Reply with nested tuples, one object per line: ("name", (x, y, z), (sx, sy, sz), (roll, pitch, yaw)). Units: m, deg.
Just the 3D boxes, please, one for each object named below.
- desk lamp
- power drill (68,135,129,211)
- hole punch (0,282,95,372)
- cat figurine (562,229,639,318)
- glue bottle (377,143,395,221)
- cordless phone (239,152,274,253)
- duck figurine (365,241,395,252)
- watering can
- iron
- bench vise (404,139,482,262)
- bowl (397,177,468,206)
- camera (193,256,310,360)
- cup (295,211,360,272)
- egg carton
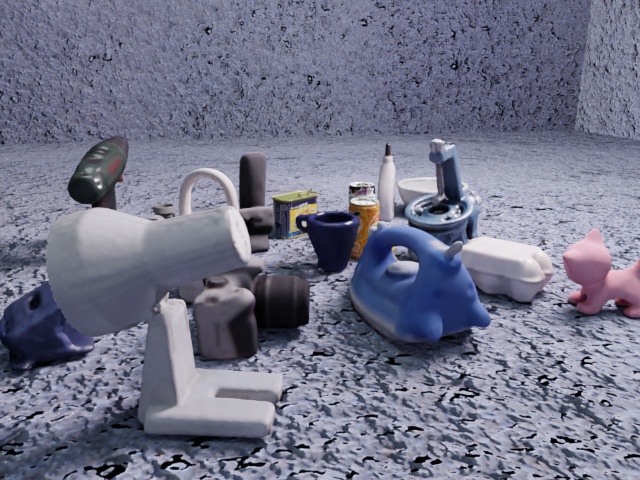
("desk lamp", (-0.142, 0.071, 0.557), (0.203, 0.214, 0.118), (1, 17, 3))
("power drill", (-0.385, -0.073, 1.036), (0.075, 0.208, 0.229), (-1, 17, -4))
("hole punch", (-0.333, 0.093, 0.692), (0.101, 0.091, 0.108), (-9, 19, -28))
("cat figurine", (0.403, 0.044, 0.818), (0.127, 0.118, 0.067), (2, 17, 5))
("glue bottle", (0.153, -0.135, 1.309), (0.037, 0.173, 0.078), (4, 17, 12))
("cordless phone", (-0.159, -0.070, 1.070), (0.148, 0.185, 0.093), (-11, 20, -33))
("duck figurine", (0.099, 0.023, 0.939), (0.077, 0.086, 0.105), (5, 18, 15))
("watering can", (-0.165, -0.008, 0.848), (0.101, 0.194, 0.173), (0, 17, -1))
("iron", (0.112, 0.041, 0.784), (0.119, 0.141, 0.257), (-9, 19, -27))
("bench vise", (0.227, -0.080, 1.049), (0.121, 0.220, 0.208), (7, 18, 23))
("bowl", (0.265, -0.099, 1.363), (0.167, 0.075, 0.167), (0, 17, 0))
("camera", (-0.082, 0.076, 0.733), (0.137, 0.101, 0.143), (0, 17, 0))
("cup", (0.009, 0.004, 0.985), (0.117, 0.095, 0.092), (9, 19, 26))
("egg carton", (0.284, 0.043, 0.903), (0.149, 0.069, 0.107), (13, 21, 35))
